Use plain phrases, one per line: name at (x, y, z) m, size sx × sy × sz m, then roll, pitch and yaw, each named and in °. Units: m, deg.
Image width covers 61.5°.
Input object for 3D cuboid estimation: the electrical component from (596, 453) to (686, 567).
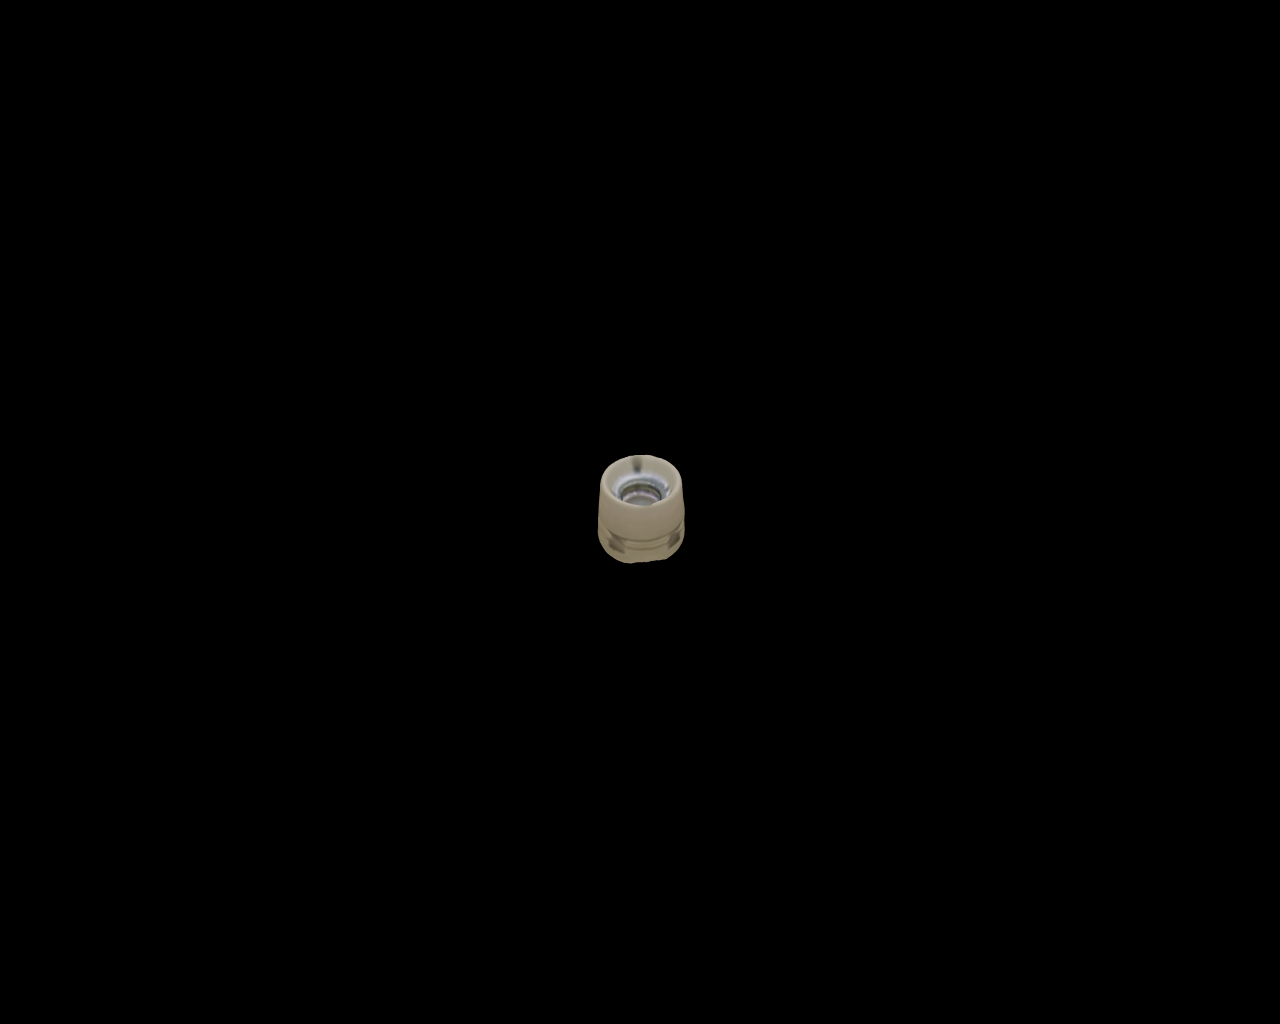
electrical component at (0.001, -0.003, 0.650) m, size 0.055 × 0.047 × 0.055 m, roll 0°, pitch 44°, yaw 0°
